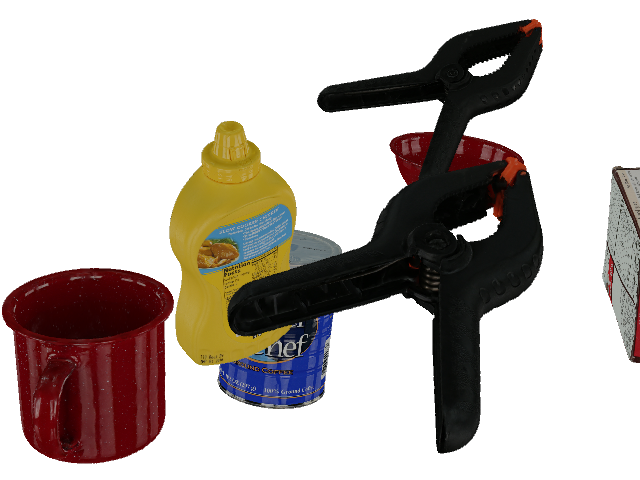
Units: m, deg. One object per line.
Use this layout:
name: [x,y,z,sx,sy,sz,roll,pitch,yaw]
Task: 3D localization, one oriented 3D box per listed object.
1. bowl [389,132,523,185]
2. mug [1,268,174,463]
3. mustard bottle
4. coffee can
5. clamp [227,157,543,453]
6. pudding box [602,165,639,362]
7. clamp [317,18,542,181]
bowl: [0.159,-0.081,1.282,0.162,0.055,0.162,6,23,-3]
mug: [-0.130,0.076,0.591,0.093,0.081,0.117,4,23,4]
mustard bottle: [-0.063,-0.001,0.777,0.096,0.192,0.058,-22,44,-26]
coffee can: [-0.039,0.070,0.987,0.103,0.140,0.103,6,17,-2]
clamp: [0.056,0.021,0.483,0.120,0.039,0.171,39,56,24]
pudding box: [0.214,0.013,0.697,0.039,0.090,0.113,-1,28,4]
clamp: [0.122,-0.129,0.957,0.210,0.165,0.036,-29,-38,-9]
